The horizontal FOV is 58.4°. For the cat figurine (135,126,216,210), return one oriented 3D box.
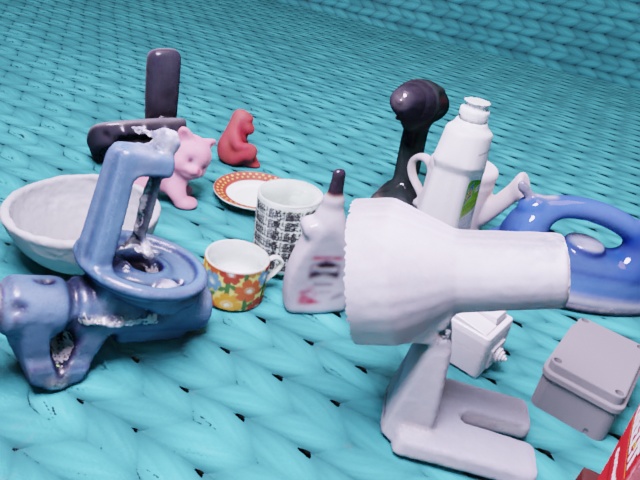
[{"bbox_3d":[-0.207,-0.107,0.801,0.128,0.118,0.067,-3,32,-21],"label":"cat figurine"}]

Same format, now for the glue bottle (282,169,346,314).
[{"bbox_3d":[0.006,0.002,0.621,0.078,0.173,0.037,-2,32,-20],"label":"glue bottle"}]

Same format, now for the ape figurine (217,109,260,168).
[{"bbox_3d":[-0.133,-0.174,0.966,0.076,0.092,0.077,7,30,-5],"label":"ape figurine"}]

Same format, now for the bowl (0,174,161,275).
[{"bbox_3d":[-0.268,-0.009,0.655,0.167,0.075,0.167,8,30,-4],"label":"bowl"}]

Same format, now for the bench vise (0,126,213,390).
[{"bbox_3d":[-0.180,0.018,0.488,0.121,0.220,0.208,26,33,26],"label":"bench vise"}]

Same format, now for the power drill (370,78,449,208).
[{"bbox_3d":[0.141,-0.152,0.894,0.075,0.208,0.230,19,31,16],"label":"power drill"}]

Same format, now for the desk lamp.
[{"bbox_3d":[0.107,0.076,0.484,0.203,0.213,0.118,13,30,6],"label":"desk lamp"}]

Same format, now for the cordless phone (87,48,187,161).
[{"bbox_3d":[-0.277,-0.202,0.874,0.148,0.185,0.093,-14,37,-35],"label":"cordless phone"}]

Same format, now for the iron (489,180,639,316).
[{"bbox_3d":[0.353,0.008,0.750,0.258,0.141,0.118,11,30,2],"label":"iron"}]

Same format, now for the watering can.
[{"bbox_3d":[0.212,-0.092,0.826,0.172,0.194,0.101,13,30,6],"label":"watering can"}]
